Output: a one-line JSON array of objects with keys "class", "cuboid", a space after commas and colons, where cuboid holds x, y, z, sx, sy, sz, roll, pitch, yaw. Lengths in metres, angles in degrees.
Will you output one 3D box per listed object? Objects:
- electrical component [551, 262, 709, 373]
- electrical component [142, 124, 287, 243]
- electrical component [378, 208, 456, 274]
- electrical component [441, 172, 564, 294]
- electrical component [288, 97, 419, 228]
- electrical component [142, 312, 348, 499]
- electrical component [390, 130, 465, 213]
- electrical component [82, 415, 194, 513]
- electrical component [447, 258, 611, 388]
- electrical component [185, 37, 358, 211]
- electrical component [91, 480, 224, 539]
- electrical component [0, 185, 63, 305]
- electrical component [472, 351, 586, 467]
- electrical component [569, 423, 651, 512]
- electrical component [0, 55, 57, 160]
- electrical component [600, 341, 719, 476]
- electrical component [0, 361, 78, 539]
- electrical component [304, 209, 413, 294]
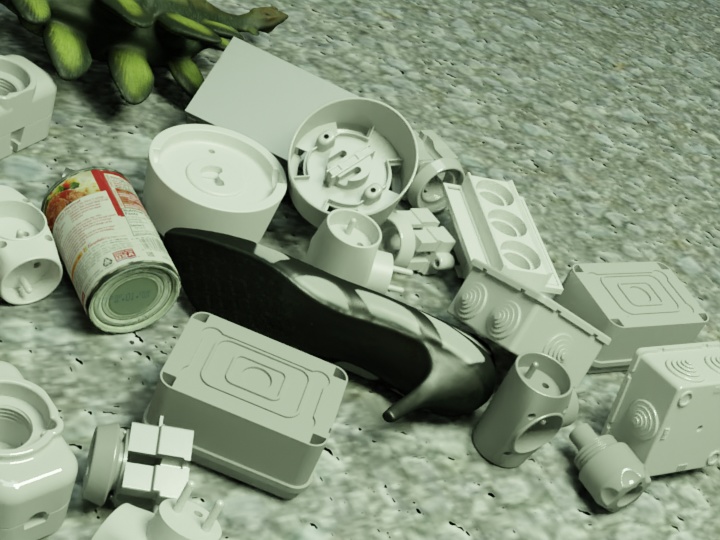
[{"class": "electrical component", "cuboid": [0.224, 0.040, 0.908, 0.113, 0.057, 0.078, -2, 44, -30]}, {"class": "electrical component", "cuboid": [-0.117, -0.057, 0.837, 0.108, 0.060, 0.108, 15, 38, -12]}, {"class": "electrical component", "cuboid": [0.040, -0.024, 0.896, 0.055, 0.048, 0.066, -3, 44, -42]}, {"class": "electrical component", "cuboid": [0.114, -0.018, 0.914, 0.079, 0.063, 0.121, 8, 40, -20]}, {"class": "electrical component", "cuboid": [-0.008, -0.079, 0.845, 0.099, 0.064, 0.099, 4, 64, -9]}, {"class": "electrical component", "cuboid": [-0.073, 0.087, 0.689, 0.113, 0.057, 0.078, 23, 37, -2]}, {"class": "electrical component", "cuboid": [0.058, -0.088, 0.974, 0.078, 0.058, 0.057, -7, 44, -35]}, {"class": "electrical component", "cuboid": [-0.131, 0.116, 0.629, 0.055, 0.048, 0.066, 13, 54, -16]}, {"class": "electrical component", "cuboid": [0.126, 0.042, 0.814, 0.100, 0.048, 0.100, 30, 1, -36]}, {"class": "electrical component", "cuboid": [-0.064, -0.120, 0.927, 0.150, 0.061, 0.089, 26, 63, 3]}, {"class": "electrical component", "cuboid": [-0.100, 0.151, 0.580, 0.077, 0.079, 0.043, 32, 14, 9]}, {"class": "electrical component", "cuboid": [-0.253, -0.015, 0.726, 0.079, 0.044, 0.077, -11, 49, -38]}, {"class": "electrical component", "cuboid": [0.129, 0.098, 0.769, 0.079, 0.077, 0.044, -6, 46, -34]}, {"class": "electrical component", "cuboid": [0.175, 0.138, 0.773, 0.043, 0.043, 0.062, -6, 45, -34]}, {"class": "electrical component", "cuboid": [-0.284, -0.127, 0.832, 0.054, 0.059, 0.095, 33, 38, 12]}, {"class": "electrical component", "cuboid": [0.239, 0.105, 0.805, 0.100, 0.099, 0.048, -2, 31, -30]}, {"class": "electrical component", "cuboid": [-0.202, 0.100, 0.601, 0.054, 0.059, 0.095, -16, 52, -41]}, {"class": "electrical component", "cuboid": [0.000, 0.000, 0.818, 0.079, 0.077, 0.044, 14, 39, -15]}]
